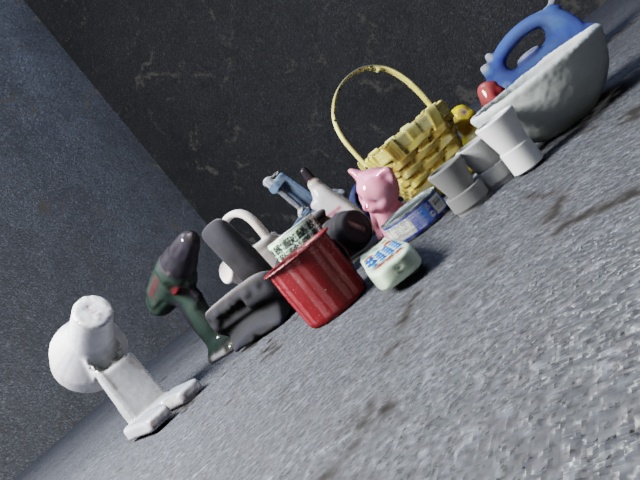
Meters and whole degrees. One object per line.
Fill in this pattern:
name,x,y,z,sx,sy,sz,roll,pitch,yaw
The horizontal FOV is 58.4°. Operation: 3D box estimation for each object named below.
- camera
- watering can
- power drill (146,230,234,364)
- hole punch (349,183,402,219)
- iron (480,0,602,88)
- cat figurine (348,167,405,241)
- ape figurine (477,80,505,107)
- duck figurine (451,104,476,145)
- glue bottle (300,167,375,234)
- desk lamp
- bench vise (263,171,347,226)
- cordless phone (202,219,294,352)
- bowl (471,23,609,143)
camera,0.008,0.003,0.923,0.143,0.101,0.136,-41,4,-36
watering can,-0.111,0.031,1.036,0.101,0.194,0.173,-38,4,16
power drill,-0.215,0.107,1.009,0.229,0.208,0.076,-35,5,43
hole punch,0.102,-0.086,1.203,0.109,0.091,0.101,-41,4,-29
iron,0.403,-0.354,1.118,0.258,0.141,0.118,-38,4,7
cat figurine,0.085,-0.063,0.835,0.067,0.118,0.127,-39,4,-6
ape figurine,0.295,-0.223,0.941,0.076,0.092,0.078,-39,4,3
duck figurine,0.277,-0.213,1.062,0.077,0.086,0.105,-36,4,36
glue bottle,0.020,-0.061,1.034,0.078,0.173,0.037,-38,4,10
desk lamp,-0.309,0.189,0.872,0.118,0.213,0.203,-42,5,-41
bench vise,-0.027,-0.074,1.311,0.121,0.220,0.208,-36,4,30
cordless phone,-0.134,0.065,0.893,0.147,0.185,0.094,-37,4,22
bowl,0.259,-0.160,0.648,0.167,0.075,0.167,-39,3,3
